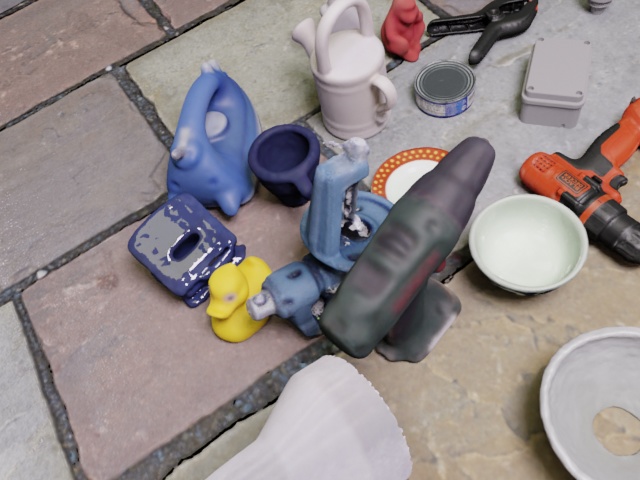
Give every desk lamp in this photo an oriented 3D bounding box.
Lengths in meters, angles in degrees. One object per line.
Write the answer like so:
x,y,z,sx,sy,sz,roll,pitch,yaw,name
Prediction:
-0.024,0.214,0.481,0.203,0.214,0.117,-38,59,-12,desk lamp

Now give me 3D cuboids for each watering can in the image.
0.031,-0.235,0.760,0.172,0.194,0.101,18,64,21,watering can

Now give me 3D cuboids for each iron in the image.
-0.149,-0.160,0.781,0.118,0.142,0.258,-2,58,10,iron

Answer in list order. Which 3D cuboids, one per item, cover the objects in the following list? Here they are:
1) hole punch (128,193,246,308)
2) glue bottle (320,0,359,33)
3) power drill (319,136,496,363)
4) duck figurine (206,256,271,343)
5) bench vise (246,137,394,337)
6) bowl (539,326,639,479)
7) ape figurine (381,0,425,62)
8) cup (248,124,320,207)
-0.162,0.011,0.708,0.100,0.091,0.109,33,70,27,hole punch
0.032,-0.316,0.822,0.078,0.173,0.037,-22,57,-2,glue bottle
0.095,0.033,0.572,0.075,0.209,0.230,32,70,27,power drill
-0.098,0.058,0.669,0.077,0.086,0.105,15,63,20,duck figurine
0.015,0.007,0.597,0.121,0.220,0.208,26,67,25,bench vise
0.286,0.169,0.528,0.167,0.075,0.167,-5,58,8,bowl
0.126,-0.327,0.859,0.078,0.092,0.076,-40,59,-13,ape figurine
-0.032,-0.078,0.735,0.092,0.095,0.117,-29,57,-7,cup
